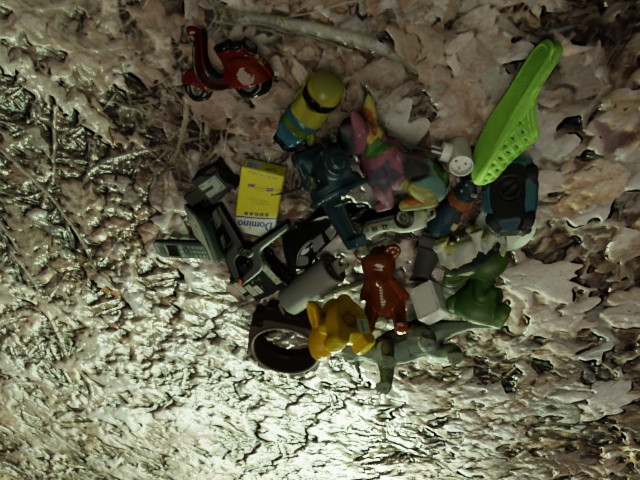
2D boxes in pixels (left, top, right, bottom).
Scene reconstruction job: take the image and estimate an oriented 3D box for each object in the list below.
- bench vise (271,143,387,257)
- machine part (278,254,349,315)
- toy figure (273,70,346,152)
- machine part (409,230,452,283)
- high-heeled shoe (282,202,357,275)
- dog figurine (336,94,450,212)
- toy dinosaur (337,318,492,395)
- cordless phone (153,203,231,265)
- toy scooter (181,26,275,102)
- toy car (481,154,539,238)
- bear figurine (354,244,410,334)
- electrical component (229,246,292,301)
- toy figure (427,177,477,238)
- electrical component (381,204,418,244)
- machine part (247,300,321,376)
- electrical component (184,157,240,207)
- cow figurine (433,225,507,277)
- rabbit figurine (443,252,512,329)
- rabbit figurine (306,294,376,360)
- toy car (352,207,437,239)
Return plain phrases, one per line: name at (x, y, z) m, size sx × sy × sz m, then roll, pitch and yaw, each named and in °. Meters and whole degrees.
bench vise at (0.027, -0.075, 1.042) m, size 0.240 × 0.129 × 0.224 m, roll 64°, pitch 153°, yaw 0°
machine part at (-0.021, 0.107, 1.289) m, size 0.079 × 0.079 × 0.243 m, roll 38°, pitch 126°, yaw -19°
toy figure at (-0.021, -0.236, 1.008) m, size 0.082 × 0.089 × 0.180 m, roll 30°, pitch 125°, yaw -23°
machine part at (0.245, 0.041, 1.215) m, size 0.084 × 0.039 × 0.138 m, roll 12°, pitch 128°, yaw -6°
high-heeled shoe at (-0.003, -0.004, 1.224) m, size 0.145 × 0.086 × 0.248 m, roll -18°, pitch 155°, yaw -19°
dog figurine at (0.133, -0.166, 1.018) m, size 0.192 × 0.108 × 0.219 m, roll -2°, pitch 127°, yaw 38°
toy dinosaur at (0.219, 0.250, 1.323) m, size 0.405 × 0.192 × 0.131 m, roll -17°, pitch 114°, yaw 3°
cordless phone at (-0.311, -0.016, 1.241) m, size 0.184 × 0.089 × 0.146 m, roll -1°, pitch 128°, yaw 16°
toy scooter at (-0.178, -0.325, 0.978) m, size 0.184 × 0.075 × 0.135 m, roll 0°, pitch 127°, yaw 16°
toy car at (0.375, -0.080, 1.047) m, size 0.109 × 0.161 × 0.103 m, roll -6°, pitch 169°, yaw 26°
bear figurine at (0.141, 0.110, 1.232) m, size 0.120 × 0.132 × 0.195 m, roll -2°, pitch 134°, yaw 13°
electrical component at (-0.153, 0.083, 1.305) m, size 0.134 × 0.058 × 0.114 m, roll -24°, pitch 118°, yaw 26°
toy figure at (0.276, -0.070, 1.106) m, size 0.064 × 0.058 × 0.154 m, roll 37°, pitch 130°, yaw 5°
electrical component at (0.184, -0.037, 1.162) m, size 0.078 × 0.045 × 0.102 m, roll 35°, pitch 129°, yaw 19°
machine part at (-0.087, 0.263, 1.419) m, size 0.201 × 0.087 × 0.201 m, roll 12°, pitch 130°, yaw 0°
electrical component at (-0.239, -0.118, 1.167) m, size 0.119 × 0.048 × 0.074 m, roll -30°, pitch 117°, yaw 30°
cow figurine at (0.330, 0.019, 1.122) m, size 0.167 × 0.068 × 0.098 m, roll -19°, pitch 98°, yaw 19°
rabbit figurine at (0.356, 0.088, 1.203) m, size 0.159 × 0.121 × 0.170 m, roll 14°, pitch 114°, yaw 9°
rabbit figurine at (0.021, 0.209, 1.238) m, size 0.122 × 0.162 × 0.173 m, roll -3°, pitch 145°, yaw -35°
toy car at (0.141, -0.039, 1.111) m, size 0.202 × 0.073 × 0.056 m, roll -12°, pitch 104°, yaw 38°
